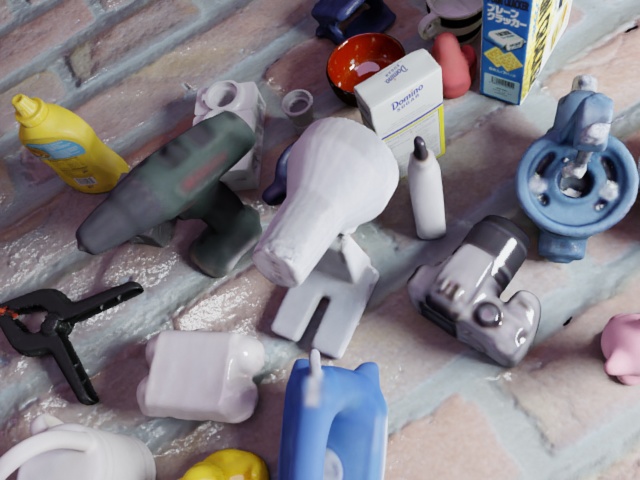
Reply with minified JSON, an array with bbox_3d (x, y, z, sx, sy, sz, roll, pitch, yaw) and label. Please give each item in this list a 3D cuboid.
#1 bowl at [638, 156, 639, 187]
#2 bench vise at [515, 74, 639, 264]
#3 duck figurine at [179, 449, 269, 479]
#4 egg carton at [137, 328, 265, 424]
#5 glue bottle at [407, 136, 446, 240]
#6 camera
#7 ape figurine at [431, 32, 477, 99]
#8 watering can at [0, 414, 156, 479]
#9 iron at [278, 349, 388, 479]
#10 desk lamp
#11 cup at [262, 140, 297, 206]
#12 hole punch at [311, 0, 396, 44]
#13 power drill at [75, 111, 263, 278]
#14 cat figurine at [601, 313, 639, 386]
[{"bbox_3d":[0.434,-0.054,0.630,0.167,0.075,0.167,-5,64,12],"label":"bowl"},{"bbox_3d":[0.266,-0.104,0.613,0.121,0.220,0.207,-8,63,10],"label":"bench vise"},{"bbox_3d":[-0.111,0.261,0.610,0.104,0.086,0.077,-17,62,6],"label":"duck figurine"},{"bbox_3d":[-0.140,0.159,0.675,0.150,0.069,0.107,-1,65,14],"label":"egg carton"},{"bbox_3d":[0.120,-0.068,0.659,0.037,0.173,0.078,-9,63,10],"label":"glue bottle"},{"bbox_3d":[0.186,0.044,0.630,0.142,0.101,0.137,32,76,25],"label":"camera"},{"bbox_3d":[0.174,-0.243,0.774,0.077,0.092,0.076,-5,64,12],"label":"ape figurine"},{"bbox_3d":[-0.254,0.247,0.591,0.172,0.194,0.101,18,71,21],"label":"watering can"},{"bbox_3d":[-0.001,0.237,0.563,0.118,0.142,0.258,-1,65,14],"label":"iron"},{"bbox_3d":[0.006,0.002,0.631,0.117,0.214,0.203,18,71,21],"label":"desk lamp"},{"bbox_3d":[-0.012,-0.066,0.735,0.118,0.095,0.091,-33,62,-3],"label":"cup"},{"bbox_3d":[0.045,-0.354,0.860,0.109,0.091,0.101,-42,63,-8],"label":"hole punch"},{"bbox_3d":[-0.154,-0.037,0.693,0.075,0.209,0.230,34,77,26],"label":"power drill"},{"bbox_3d":[0.329,0.098,0.559,0.127,0.118,0.067,-15,62,7],"label":"cat figurine"}]
